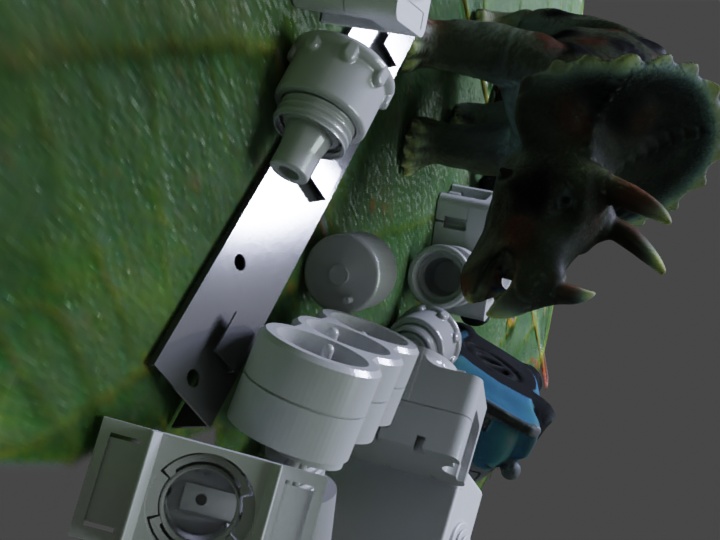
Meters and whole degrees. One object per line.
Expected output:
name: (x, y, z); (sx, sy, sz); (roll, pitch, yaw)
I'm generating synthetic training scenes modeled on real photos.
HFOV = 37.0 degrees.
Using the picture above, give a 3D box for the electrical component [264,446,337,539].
electrical component: (-0.034, 0.113, 0.523); (0.043, 0.043, 0.081); (-33, 132, -67)

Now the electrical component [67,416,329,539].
electrical component: (-0.057, 0.083, 0.383); (0.064, 0.081, 0.042); (134, -28, -78)

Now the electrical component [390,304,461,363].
electrical component: (0.036, 0.052, 0.713); (0.062, 0.048, 0.048); (-25, 126, -61)

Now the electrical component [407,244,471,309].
electrical component: (0.061, 0.005, 0.758); (0.055, 0.045, 0.045); (-2, 103, -74)

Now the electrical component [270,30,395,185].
electrical component: (-0.017, -0.066, 0.454); (0.062, 0.048, 0.048); (-64, 160, -20)

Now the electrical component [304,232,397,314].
electrical component: (0.000, 0.000, 0.560); (0.078, 0.040, 0.040); (-13, 114, -72)

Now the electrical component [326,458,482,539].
electrical component: (0.017, 0.151, 0.623); (0.048, 0.100, 0.099); (56, 47, -50)

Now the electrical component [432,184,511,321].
electrical component: (0.086, -0.013, 0.809); (0.050, 0.056, 0.089); (-38, 138, -65)

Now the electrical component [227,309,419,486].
electrical component: (-0.018, 0.063, 0.468); (0.138, 0.052, 0.073); (-7, 119, -77)

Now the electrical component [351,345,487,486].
electrical component: (0.021, 0.075, 0.595); (0.050, 0.089, 0.055); (72, 34, -59)

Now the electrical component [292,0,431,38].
electrical component: (0.012, -0.151, 0.465); (0.050, 0.056, 0.089); (-5, 106, -73)
